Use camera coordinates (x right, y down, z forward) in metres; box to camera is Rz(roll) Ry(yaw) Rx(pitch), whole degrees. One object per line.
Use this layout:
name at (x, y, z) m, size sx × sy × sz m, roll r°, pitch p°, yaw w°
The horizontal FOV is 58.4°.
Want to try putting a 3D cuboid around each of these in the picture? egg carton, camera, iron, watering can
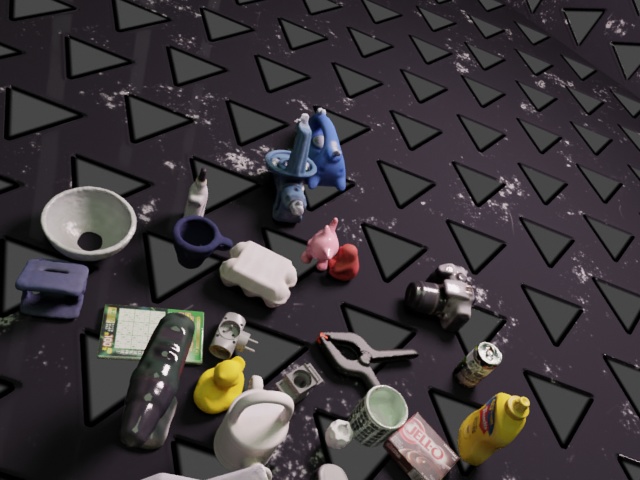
egg carton at (-0.123, 0.069, 1.157) m, size 0.150 × 0.069 × 0.107 m, roll 26°, pitch 47°, yaw -1°
camera at (0.262, 0.114, 1.265) m, size 0.137 × 0.100 × 0.143 m, roll 12°, pitch 48°, yaw -14°
iron at (0.002, -0.246, 1.428) m, size 0.119 × 0.141 × 0.258 m, roll 2°, pitch 52°, yaw -22°
watering can at (-0.097, 0.294, 0.893) m, size 0.101 × 0.194 × 0.172 m, roll -10°, pitch 57°, yaw -30°

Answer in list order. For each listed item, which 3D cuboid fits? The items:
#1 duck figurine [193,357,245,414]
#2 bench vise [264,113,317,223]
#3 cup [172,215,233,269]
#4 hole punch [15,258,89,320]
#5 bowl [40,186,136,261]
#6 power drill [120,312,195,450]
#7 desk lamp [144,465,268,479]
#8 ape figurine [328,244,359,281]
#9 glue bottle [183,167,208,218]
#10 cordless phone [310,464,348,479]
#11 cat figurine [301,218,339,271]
duck figurine at (-0.167, 0.242, 0.981) m, size 0.077 × 0.086 × 0.105 m, roll 38°, pitch 48°, yaw 11°
bench vise at (-0.045, -0.156, 1.278) m, size 0.122 × 0.219 × 0.207 m, roll -11°, pitch 57°, yaw -30°
cup at (-0.237, 0.015, 1.135) m, size 0.118 × 0.095 × 0.091 m, roll 13°, pitch 48°, yaw -13°
hole punch at (-0.463, 0.072, 0.992) m, size 0.109 × 0.091 × 0.101 m, roll 8°, pitch 49°, yaw -17°
bowl at (-0.438, -0.018, 1.090) m, size 0.168 × 0.074 × 0.167 m, roll 12°, pitch 48°, yaw -14°
power drill at (-0.251, 0.234, 0.867) m, size 0.076 × 0.208 × 0.229 m, roll 17°, pitch 47°, yaw -9°
desk lamp at (-0.155, 0.378, 0.783) m, size 0.204 × 0.213 × 0.117 m, roll -6°, pitch 55°, yaw -27°
ape figurine at (0.055, 0.042, 1.242) m, size 0.076 × 0.092 × 0.078 m, roll 39°, pitch 48°, yaw 12°
glue bottle at (-0.249, -0.082, 1.159) m, size 0.037 × 0.173 × 0.078 m, roll 17°, pitch 47°, yaw -9°
cordless phone at (0.044, 0.404, 0.868) m, size 0.094 × 0.185 × 0.147 m, roll -3°, pitch 53°, yaw -25°
cat figurine at (0.011, 0.004, 1.237) m, size 0.067 × 0.117 × 0.128 m, roll 27°, pitch 46°, yaw 0°
